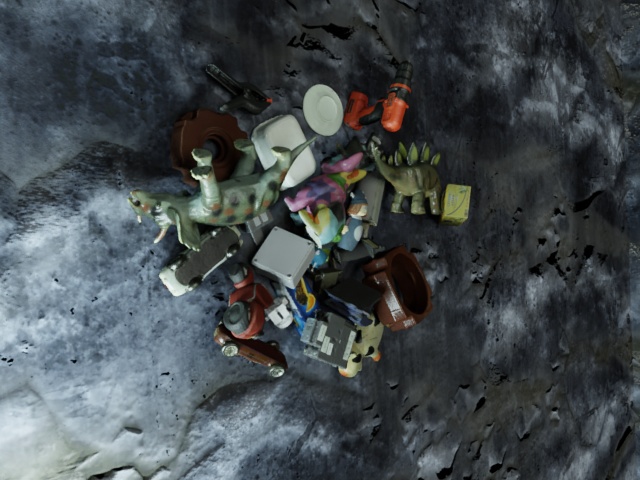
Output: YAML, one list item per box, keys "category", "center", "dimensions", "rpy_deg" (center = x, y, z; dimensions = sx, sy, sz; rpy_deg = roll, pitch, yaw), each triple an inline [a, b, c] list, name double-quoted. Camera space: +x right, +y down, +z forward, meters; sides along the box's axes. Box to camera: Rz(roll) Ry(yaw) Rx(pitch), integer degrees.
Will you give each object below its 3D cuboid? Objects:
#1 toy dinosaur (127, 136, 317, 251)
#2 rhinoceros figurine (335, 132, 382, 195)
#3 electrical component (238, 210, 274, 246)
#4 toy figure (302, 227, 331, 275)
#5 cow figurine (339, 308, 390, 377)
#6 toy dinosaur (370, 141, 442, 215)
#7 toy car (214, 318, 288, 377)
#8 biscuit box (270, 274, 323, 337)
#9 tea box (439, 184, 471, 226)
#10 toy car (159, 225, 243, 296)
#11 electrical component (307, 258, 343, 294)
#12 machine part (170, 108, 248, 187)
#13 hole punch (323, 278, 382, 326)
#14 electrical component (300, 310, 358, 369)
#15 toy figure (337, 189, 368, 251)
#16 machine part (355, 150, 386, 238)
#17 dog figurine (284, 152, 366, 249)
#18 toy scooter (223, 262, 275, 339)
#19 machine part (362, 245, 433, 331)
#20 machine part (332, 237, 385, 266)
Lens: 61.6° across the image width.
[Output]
- category: "toy dinosaur"
  center: [-0.169, -0.094, 1.095]
  dimensions: [0.405, 0.131, 0.192]
  rpy_deg: [-15, 131, -30]
- category: "rhinoceros figurine"
  center: [0.087, -0.199, 1.362]
  dimensions: [0.190, 0.112, 0.073]
  rpy_deg: [-55, 163, -19]
- category: "electrical component"
  center: [-0.148, -0.044, 1.219]
  dimensions: [0.075, 0.048, 0.119]
  rpy_deg: [-27, 105, -35]
- category: "toy figure"
  center: [-0.001, -0.002, 1.311]
  dimensions: [0.082, 0.089, 0.180]
  rpy_deg: [73, 34, -64]
- category: "cow figurine"
  center: [0.104, 0.264, 1.401]
  dimensions: [0.127, 0.086, 0.195]
  rpy_deg: [41, 65, -35]
- category: "toy dinosaur"
  center: [0.249, -0.168, 1.467]
  dimensions: [0.471, 0.105, 0.198]
  rpy_deg: [-1, 93, -59]
- category: "toy car"
  center: [-0.152, 0.243, 1.192]
  dimensions: [0.053, 0.089, 0.202]
  rpy_deg: [-45, 126, 13]
- category: "biscuit box"
  center: [-0.040, 0.165, 1.297]
  dimensions: [0.063, 0.059, 0.202]
  rpy_deg: [-42, 116, -33]
- category: "tea box"
  center: [0.398, -0.100, 1.595]
  dimensions: [0.169, 0.068, 0.098]
  rpy_deg: [51, 46, -79]
- category: "toy car"
  center: [-0.246, 0.035, 1.134]
  dimensions: [0.202, 0.056, 0.073]
  rpy_deg: [-44, 109, -32]
- category: "electrical component"
  center: [0.014, 0.092, 1.357]
  dimensions: [0.102, 0.045, 0.078]
  rpy_deg: [-13, 126, -36]
- category: "machine part"
  center: [-0.232, -0.193, 1.145]
  dimensions: [0.179, 0.056, 0.179]
  rpy_deg: [1, 88, -39]
- category: "hole punch"
  center: [0.078, 0.166, 1.338]
  dimensions: [0.116, 0.142, 0.092]
  rpy_deg: [-22, 135, -54]
- category: "electrical component"
  center: [0.019, 0.231, 1.270]
  dimensions: [0.134, 0.058, 0.115]
  rpy_deg: [33, 67, -36]
- category: "toy figure"
  center: [0.086, -0.051, 1.351]
  dimensions: [0.058, 0.064, 0.154]
  rpy_deg: [18, 95, 3]
- category: "machine part"
  center: [0.129, -0.125, 1.428]
  dimensions: [0.079, 0.079, 0.243]
  rpy_deg: [18, 79, -38]
- category: "dog figurine"
  center: [0.036, -0.104, 1.243]
  dimensions: [0.219, 0.192, 0.108]
  rpy_deg: [-39, 147, -10]
- category: "toy scooter"
  center: [-0.149, 0.147, 1.181]
  dimensions: [0.135, 0.075, 0.184]
  rpy_deg: [49, 27, -45]
- category: "machine part"
  center: [0.208, 0.128, 1.440]
  dimensions: [0.201, 0.087, 0.201]
  rpy_deg: [-25, 89, -57]
- category: "machine part"
  center: [0.095, 0.027, 1.408]
  dimensions: [0.139, 0.084, 0.039]
  rpy_deg: [-17, 128, -29]
